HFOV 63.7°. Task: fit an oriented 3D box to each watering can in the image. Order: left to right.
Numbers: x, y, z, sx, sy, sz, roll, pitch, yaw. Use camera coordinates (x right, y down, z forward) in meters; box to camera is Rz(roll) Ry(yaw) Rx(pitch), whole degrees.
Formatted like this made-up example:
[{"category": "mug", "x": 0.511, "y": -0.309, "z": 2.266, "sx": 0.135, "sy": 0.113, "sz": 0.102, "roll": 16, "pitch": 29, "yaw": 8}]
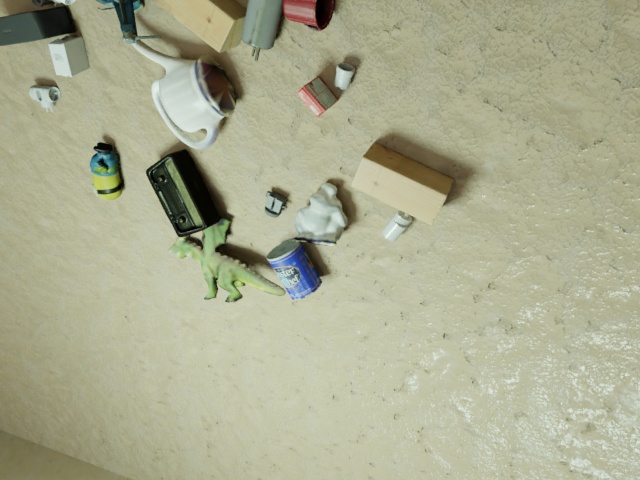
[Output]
[{"category": "watering can", "x": -0.342, "y": -0.392, "z": 1.281, "sx": 0.223, "sy": 0.106, "sz": 0.343, "roll": -14, "pitch": 112, "yaw": 31}]

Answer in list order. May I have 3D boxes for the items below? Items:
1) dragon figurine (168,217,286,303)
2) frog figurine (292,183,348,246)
[{"category": "dragon figurine", "x": -0.284, "y": 0.048, "z": 1.520, "sx": 0.409, "sy": 0.124, "sz": 0.240, "roll": -2, "pitch": 109, "yaw": 31}, {"category": "frog figurine", "x": 0.004, "y": -0.067, "z": 1.333, "sx": 0.137, "sy": 0.122, "sz": 0.160, "roll": 7, "pitch": 86, "yaw": 32}]
